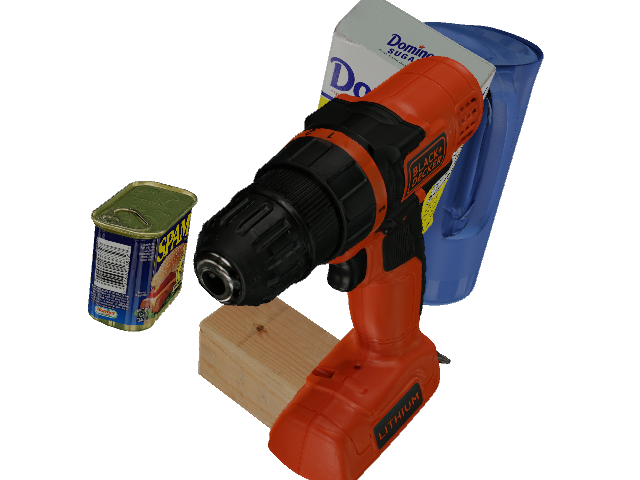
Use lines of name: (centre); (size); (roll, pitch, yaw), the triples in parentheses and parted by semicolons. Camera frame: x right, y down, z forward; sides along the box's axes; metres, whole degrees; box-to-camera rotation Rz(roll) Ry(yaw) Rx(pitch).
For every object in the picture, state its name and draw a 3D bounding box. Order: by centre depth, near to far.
power drill: (0.012, 0.026, 0.497); (0.057, 0.188, 0.184); (25, 43, 27)
sugar box: (0.043, -0.068, 0.688); (0.093, 0.048, 0.176); (33, -26, 12)
can of meat: (-0.138, 0.011, 0.821); (0.057, 0.084, 0.102); (14, 23, 8)
pitcher: (0.110, -0.063, 0.945); (0.145, 0.243, 0.149); (20, 28, 23)
wood block: (-0.024, 0.147, 1.130); (0.206, 0.090, 0.090); (33, 49, 26)
